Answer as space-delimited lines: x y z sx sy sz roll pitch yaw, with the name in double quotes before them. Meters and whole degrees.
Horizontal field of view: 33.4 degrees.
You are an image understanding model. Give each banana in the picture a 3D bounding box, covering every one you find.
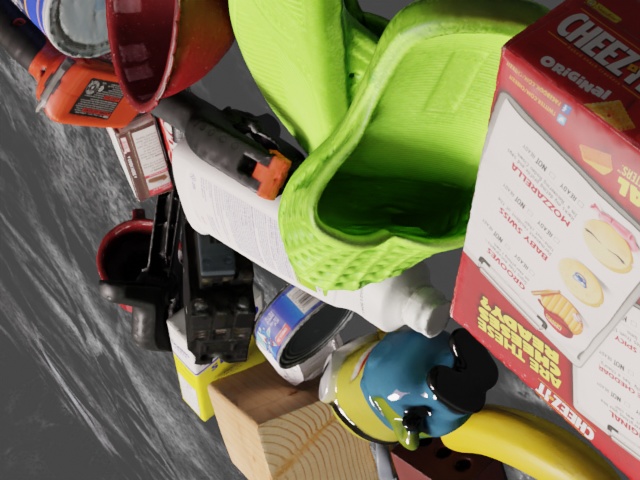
"banana" 0.137 0.147 0.741 0.198 0.037 0.069 17 136 57

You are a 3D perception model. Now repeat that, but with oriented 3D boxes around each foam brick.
"foam brick" 0.104 0.185 0.846 0.078 0.053 0.051 25 145 48

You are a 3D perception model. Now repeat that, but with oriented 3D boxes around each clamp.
"clamp" -0.066 -0.071 0.696 0.171 0.120 0.039 -130 56 -67
"clamp" -0.153 0.033 1.018 0.036 0.164 0.210 13 149 11

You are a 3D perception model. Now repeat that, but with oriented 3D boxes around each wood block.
"wood block" -0.032 0.176 0.993 0.206 0.090 0.090 -173 64 -73

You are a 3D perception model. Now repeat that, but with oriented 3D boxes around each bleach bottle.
"bleach bottle" -0.005 0.001 0.779 0.251 0.068 0.102 34 151 36

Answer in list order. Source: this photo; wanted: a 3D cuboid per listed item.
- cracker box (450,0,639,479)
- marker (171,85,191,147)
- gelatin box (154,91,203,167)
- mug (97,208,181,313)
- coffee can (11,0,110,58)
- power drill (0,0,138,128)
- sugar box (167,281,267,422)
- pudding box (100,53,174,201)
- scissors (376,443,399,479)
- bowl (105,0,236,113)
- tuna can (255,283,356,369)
"cracker box" 0.147 0.015 0.480 0.164 0.072 0.214 44 157 25
"marker" -0.109 -0.119 0.820 0.020 0.020 0.121 27 129 48
"gelatin box" -0.106 -0.082 0.898 0.073 0.030 0.089 40 154 32
"mug" -0.196 0.023 1.176 0.081 0.093 0.117 102 159 -68
"coffee can" -0.195 -0.215 0.781 0.140 0.102 0.103 44 157 23
"power drill" -0.224 -0.169 0.873 0.188 0.057 0.184 42 -161 18
"sugar box" -0.101 0.111 1.093 0.048 0.093 0.176 44 157 21
"pudding box" -0.170 -0.104 0.949 0.090 0.039 0.113 81 165 -51
"scissors" 0.062 0.198 0.938 0.096 0.016 0.202 -90 -10 -47
"bowl" -0.088 -0.160 0.662 0.162 0.055 0.162 176 90 -65
"tuna can" -0.010 0.060 0.844 0.034 0.086 0.086 46 157 21
